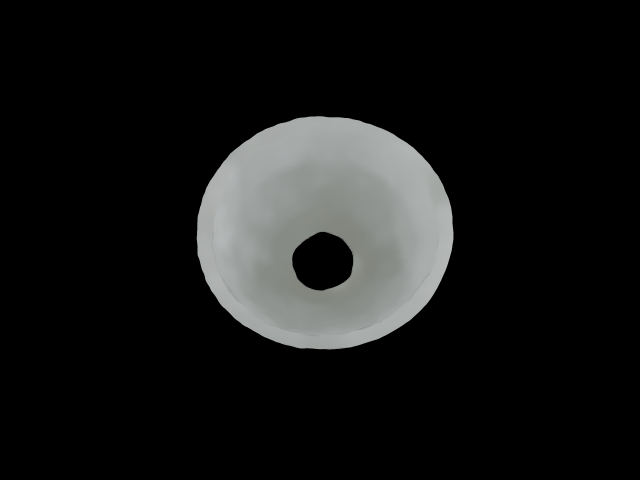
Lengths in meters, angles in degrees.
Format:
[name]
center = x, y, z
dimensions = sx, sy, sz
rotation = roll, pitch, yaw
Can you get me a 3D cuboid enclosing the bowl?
[bowl]
center = 0.004, 0.001, 0.400
dimensions = 0.167, 0.075, 0.167
rotation = 0, 66, 0
